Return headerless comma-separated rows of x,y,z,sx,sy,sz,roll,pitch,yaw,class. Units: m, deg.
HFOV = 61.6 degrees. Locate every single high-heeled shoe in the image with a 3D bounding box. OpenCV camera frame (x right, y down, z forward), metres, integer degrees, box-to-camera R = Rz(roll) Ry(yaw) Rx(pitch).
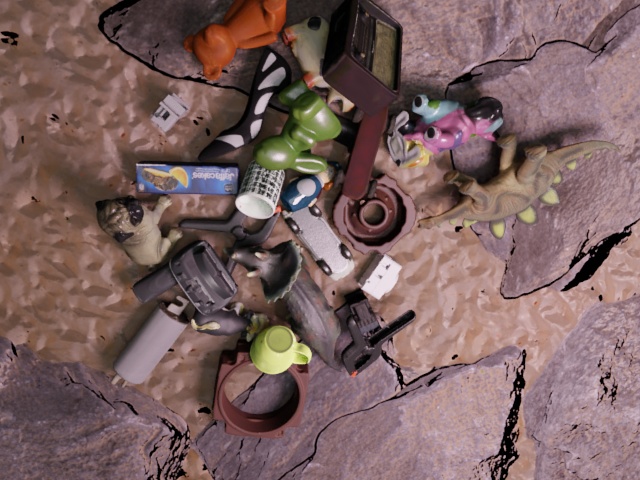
-0.158,-0.265,1.060,0.249,0.086,0.145,-30,103,-6,high-heeled shoe

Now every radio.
0.081,-0.349,0.993,0.131,0.230,0.073,30,137,-26,radio

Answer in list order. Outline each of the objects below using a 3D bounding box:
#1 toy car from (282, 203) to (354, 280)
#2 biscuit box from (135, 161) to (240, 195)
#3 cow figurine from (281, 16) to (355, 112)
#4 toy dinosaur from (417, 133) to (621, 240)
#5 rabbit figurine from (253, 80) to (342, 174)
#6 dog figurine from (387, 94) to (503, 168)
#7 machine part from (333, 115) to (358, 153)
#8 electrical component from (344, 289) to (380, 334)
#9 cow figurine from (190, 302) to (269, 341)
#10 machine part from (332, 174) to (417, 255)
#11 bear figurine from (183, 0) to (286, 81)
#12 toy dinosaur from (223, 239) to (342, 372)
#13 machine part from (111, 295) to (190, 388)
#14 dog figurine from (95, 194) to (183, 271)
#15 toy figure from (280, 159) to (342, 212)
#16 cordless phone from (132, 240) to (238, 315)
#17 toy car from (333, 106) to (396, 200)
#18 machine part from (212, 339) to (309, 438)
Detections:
-0.002,-0.003,1.150,0.073,0.056,0.201,-37,101,-4,toy car
-0.263,-0.125,1.085,0.203,0.063,0.059,0,104,-7,biscuit box
0.018,-0.346,1.065,0.127,0.085,0.194,-26,100,-1,cow figurine
0.424,-0.123,1.136,0.471,0.105,0.198,-27,131,4,toy dinosaur
-0.051,-0.199,1.043,0.170,0.121,0.159,-42,139,5,rabbit figurine
0.271,-0.226,1.114,0.219,0.191,0.108,-7,68,-31,dog figurine
0.052,-0.228,1.118,0.139,0.039,0.084,19,107,-13,machine part
0.100,0.174,1.196,0.048,0.075,0.119,-22,108,-2,electrical component
-0.189,0.173,1.144,0.167,0.098,0.068,9,95,-10,cow figurine
0.113,-0.057,1.154,0.179,0.056,0.179,-1,102,-6,machine part
-0.165,-0.403,1.008,0.196,0.132,0.120,-31,80,-4,bear figurine
-0.028,0.144,1.111,0.131,0.192,0.404,-34,103,3,toy dinosaur
-0.358,0.218,1.142,0.079,0.079,0.243,38,94,-14,machine part
-0.356,-0.004,1.025,0.121,0.190,0.172,-14,102,8,dog figurine
-0.011,-0.116,1.107,0.154,0.058,0.064,-39,117,-18,toy figure
-0.275,0.100,1.092,0.184,0.089,0.146,-31,104,3,cordless phone
0.090,-0.181,1.086,0.089,0.053,0.202,15,91,-3,toy car
-0.132,0.331,1.193,0.201,0.087,0.200,9,101,-11,machine part
